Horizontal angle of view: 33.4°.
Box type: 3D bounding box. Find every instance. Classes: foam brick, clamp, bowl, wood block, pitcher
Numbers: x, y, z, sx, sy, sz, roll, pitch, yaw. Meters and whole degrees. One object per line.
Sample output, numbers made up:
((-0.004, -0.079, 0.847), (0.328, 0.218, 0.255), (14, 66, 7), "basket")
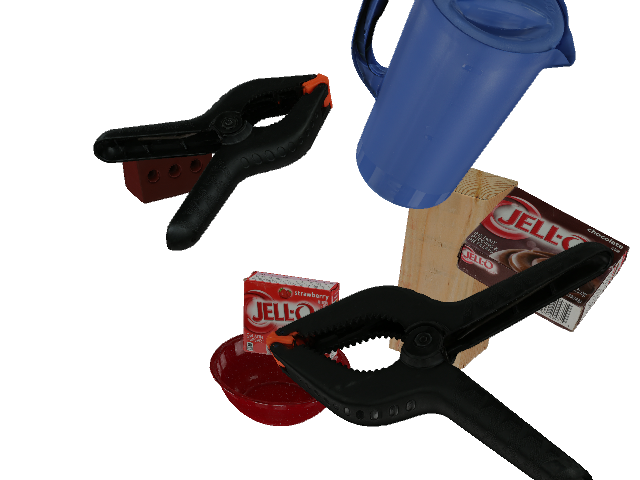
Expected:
((-0.151, -0.077, 1.050), (0.078, 0.053, 0.051), (-17, 31, -22), "foam brick")
((0.072, 0.061, 0.634), (0.210, 0.164, 0.036), (6, -38, 25), "clamp")
((-0.047, 0.165, 1.231), (0.162, 0.055, 0.162), (2, 26, -1), "bowl")
((0.147, 0.029, 1.192), (0.090, 0.206, 0.090), (19, 25, 28), "wood block")
((0.109, -0.146, 0.991), (0.144, 0.149, 0.243), (-8, -32, -25), "pitcher")
((-0.072, -0.073, 0.751), (0.171, 0.120, 0.039), (-37, -28, -24), "clamp")

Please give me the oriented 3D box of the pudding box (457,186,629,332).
((0.184, 0.014, 0.884), (0.114, 0.039, 0.089), (32, 51, 19), "pudding box")

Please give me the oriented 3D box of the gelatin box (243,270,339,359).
((-0.028, 0.072, 0.998), (0.089, 0.073, 0.030), (7, 17, 17), "gelatin box")
